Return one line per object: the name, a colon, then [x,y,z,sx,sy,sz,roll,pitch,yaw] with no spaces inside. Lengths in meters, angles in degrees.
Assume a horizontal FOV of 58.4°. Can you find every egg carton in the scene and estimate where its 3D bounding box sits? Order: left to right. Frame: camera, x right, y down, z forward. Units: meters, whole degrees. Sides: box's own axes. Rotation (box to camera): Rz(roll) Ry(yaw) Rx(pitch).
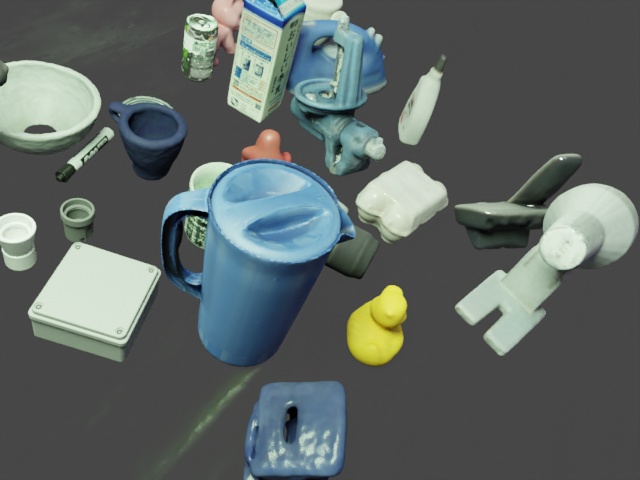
egg carton: [0.131,-0.062,0.908,0.107,0.069,0.151,42,50,16]

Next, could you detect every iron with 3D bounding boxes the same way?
iron: [0.032,-0.349,1.067,0.259,0.141,0.118,-6,54,-25]

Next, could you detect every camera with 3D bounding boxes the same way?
camera: [0.007,0.003,0.786,0.136,0.101,0.143,28,47,4]

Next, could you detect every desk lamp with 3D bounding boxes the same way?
desk lamp: [0.323,0.034,0.799,0.204,0.213,0.117,-30,66,-37]

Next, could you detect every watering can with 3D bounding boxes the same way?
watering can: [-0.002,-0.454,1.108,0.172,0.194,0.101,41,50,16]

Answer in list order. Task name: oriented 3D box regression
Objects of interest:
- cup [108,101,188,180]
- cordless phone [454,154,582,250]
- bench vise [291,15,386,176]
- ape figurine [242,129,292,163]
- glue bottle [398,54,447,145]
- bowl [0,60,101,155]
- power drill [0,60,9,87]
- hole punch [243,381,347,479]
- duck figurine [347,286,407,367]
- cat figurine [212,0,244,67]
cup: [-0.251,-0.138,0.816,0.117,0.095,0.092,28,47,5]
cordless phone: [0.313,-0.073,0.906,0.148,0.185,0.094,-6,53,-24]
bench vise: [0.050,-0.228,0.917,0.207,0.219,0.122,38,49,14]
ape figurine: [-0.080,-0.129,0.873,0.078,0.092,0.076,20,47,-3]
glue bottle: [0.186,-0.256,1.023,0.037,0.173,0.078,10,48,-11]
bowl: [-0.396,-0.174,0.806,0.168,0.074,0.167,10,48,-12]
power drill: [-0.463,-0.111,0.638,0.230,0.208,0.075,-14,57,-29]
hole punch: [-0.027,0.207,0.607,0.101,0.091,0.108,12,48,-10]
duck figurine: [0.081,0.105,0.737,0.077,0.086,0.105,25,47,2]
cat figurine: [-0.180,-0.399,1.048,0.067,0.117,0.128,31,48,7]
